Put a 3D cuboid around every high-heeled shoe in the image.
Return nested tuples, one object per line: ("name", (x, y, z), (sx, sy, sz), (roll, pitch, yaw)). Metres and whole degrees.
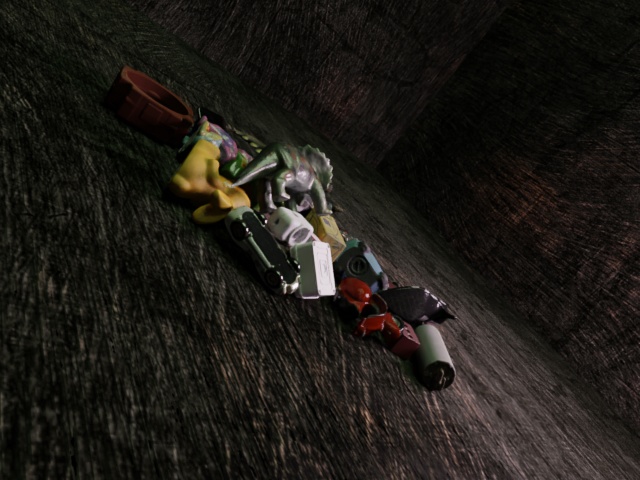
("high-heeled shoe", (0.222, 0.155, 1.322), (0.248, 0.086, 0.145), (21, -4, -20))

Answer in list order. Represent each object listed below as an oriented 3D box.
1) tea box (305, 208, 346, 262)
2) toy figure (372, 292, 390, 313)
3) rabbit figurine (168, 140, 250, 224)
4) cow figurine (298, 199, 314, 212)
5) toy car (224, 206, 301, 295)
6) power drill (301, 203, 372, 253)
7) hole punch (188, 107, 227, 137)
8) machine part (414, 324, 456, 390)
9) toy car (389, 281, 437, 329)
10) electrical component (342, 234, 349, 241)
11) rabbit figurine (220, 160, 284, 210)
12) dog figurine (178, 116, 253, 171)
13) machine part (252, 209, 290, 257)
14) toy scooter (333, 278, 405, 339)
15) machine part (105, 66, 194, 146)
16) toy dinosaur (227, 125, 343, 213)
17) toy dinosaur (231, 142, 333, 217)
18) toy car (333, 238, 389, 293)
("tea box", (-0.003, -0.004, 1.363), (0.068, 0.098, 0.170), (34, 14, -25))
("toy figure", (0.151, 0.169, 1.309), (0.154, 0.058, 0.064), (33, 23, -39))
("rabbit figurine", (-0.216, -0.102, 1.104), (0.173, 0.122, 0.162), (37, 19, -23))
("cow figurine", (-0.078, -0.142, 1.571), (0.098, 0.068, 0.167), (1, 33, -22))
("toy car", (-0.110, 0.021, 1.060), (0.201, 0.056, 0.073), (54, 38, 4))
("power drill", (0.039, -0.025, 1.580), (0.232, 0.086, 0.207), (21, 32, -44))
("hole punch", (-0.320, -0.287, 1.484), (0.142, 0.092, 0.116), (18, 54, -59))
("machine part", (0.257, 0.267, 1.239), (0.079, 0.079, 0.243), (36, 16, -13))
("toy car", (0.231, 0.181, 1.465), (0.202, 0.053, 0.089), (44, 21, 29))
("electrical component", (0.049, 0.027, 1.432), (0.102, 0.045, 0.078), (-6, 70, -52))
("rabbit figurine", (-0.138, -0.149, 1.339), (0.170, 0.121, 0.159), (-51, 125, -49))
("dog figurine", (-0.241, -0.205, 1.368), (0.219, 0.108, 0.192), (35, 15, -26))
("machine part", (-0.101, 0.003, 1.189), (0.179, 0.056, 0.179), (37, 14, -11))
("toy scooter", (0.092, 0.157, 1.173), (0.184, 0.075, 0.135), (42, 30, 23))
("machine part", (-0.421, -0.330, 1.334), (0.201, 0.087, 0.202), (31, 19, -28))
("toy dinosaur", (-0.116, -0.227, 1.730), (0.472, 0.105, 0.198), (38, 18, 14))
("toy dinosaur", (-0.077, -0.153, 1.217), (0.404, 0.131, 0.192), (26, 51, -64))
("toy car", (0.102, 0.079, 1.371), (0.161, 0.109, 0.103), (51, -1, 7))
